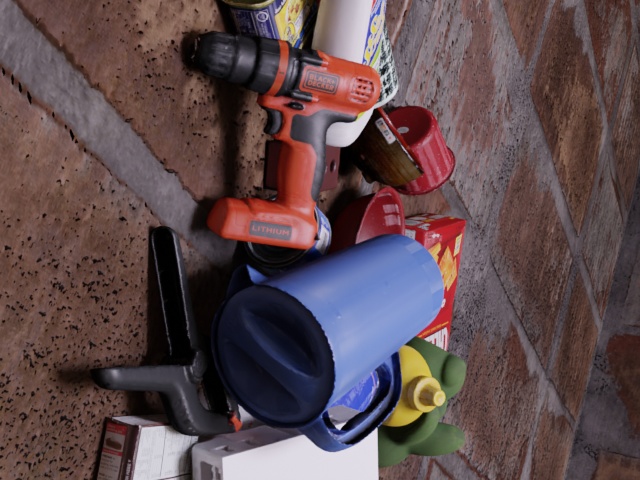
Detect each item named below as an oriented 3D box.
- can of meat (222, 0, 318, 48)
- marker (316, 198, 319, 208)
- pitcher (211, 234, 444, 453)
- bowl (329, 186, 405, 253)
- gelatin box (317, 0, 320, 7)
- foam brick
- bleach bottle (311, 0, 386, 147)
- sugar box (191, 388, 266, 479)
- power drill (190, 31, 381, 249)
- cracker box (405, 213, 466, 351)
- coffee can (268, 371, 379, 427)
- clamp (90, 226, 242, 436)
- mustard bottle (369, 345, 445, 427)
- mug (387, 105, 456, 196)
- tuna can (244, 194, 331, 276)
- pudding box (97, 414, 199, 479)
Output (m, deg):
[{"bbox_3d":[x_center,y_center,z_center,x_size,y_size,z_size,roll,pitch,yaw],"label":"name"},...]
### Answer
[{"bbox_3d":[-0.044,-0.223,1.012,0.102,0.058,0.084,-62,152,-32],"label":"can of meat"},{"bbox_3d":[-0.008,0.001,1.218,0.020,0.020,0.121,-44,137,-52],"label":"marker"},{"bbox_3d":[0.024,0.083,1.014,0.242,0.145,0.149,-24,130,-53],"label":"pitcher"},{"bbox_3d":[0.050,0.011,1.302,0.161,0.055,0.162,-35,130,-57],"label":"bowl"},{"bbox_3d":[0.028,-0.267,1.129,0.089,0.073,0.030,-44,138,-52],"label":"gelatin box"},{"bbox_3d":[-0.018,-0.079,1.127,0.078,0.051,0.053,-21,118,-62],"label":"foam brick"},{"bbox_3d":[0.030,-0.219,1.029,0.102,0.068,0.251,-58,163,-45],"label":"bleach bottle"},{"bbox_3d":[-0.110,0.245,1.061,0.093,0.048,0.176,45,60,-59],"label":"sugar box"},{"bbox_3d":[-0.047,-0.091,0.988,0.184,0.057,0.188,10,107,-22],"label":"power drill"},{"bbox_3d":[0.137,0.076,1.493,0.164,0.072,0.214,-13,111,-63],"label":"cracker box"},{"bbox_3d":[-0.009,0.184,1.185,0.140,0.103,0.103,-47,139,-50],"label":"coffee can"},{"bbox_3d":[-0.127,0.115,0.939,0.164,0.036,0.210,-67,144,-44],"label":"clamp"},{"bbox_3d":[0.079,0.169,1.263,0.058,0.192,0.096,14,87,-34],"label":"mustard bottle"},{"bbox_3d":[0.117,-0.126,1.370,0.081,0.093,0.117,60,16,-47],"label":"mug"},{"bbox_3d":[-0.034,-0.005,1.080,0.033,0.086,0.086,47,57,-58],"label":"tuna can"},{"bbox_3d":[-0.154,0.204,0.960,0.113,0.039,0.090,19,79,-68],"label":"pudding box"}]
